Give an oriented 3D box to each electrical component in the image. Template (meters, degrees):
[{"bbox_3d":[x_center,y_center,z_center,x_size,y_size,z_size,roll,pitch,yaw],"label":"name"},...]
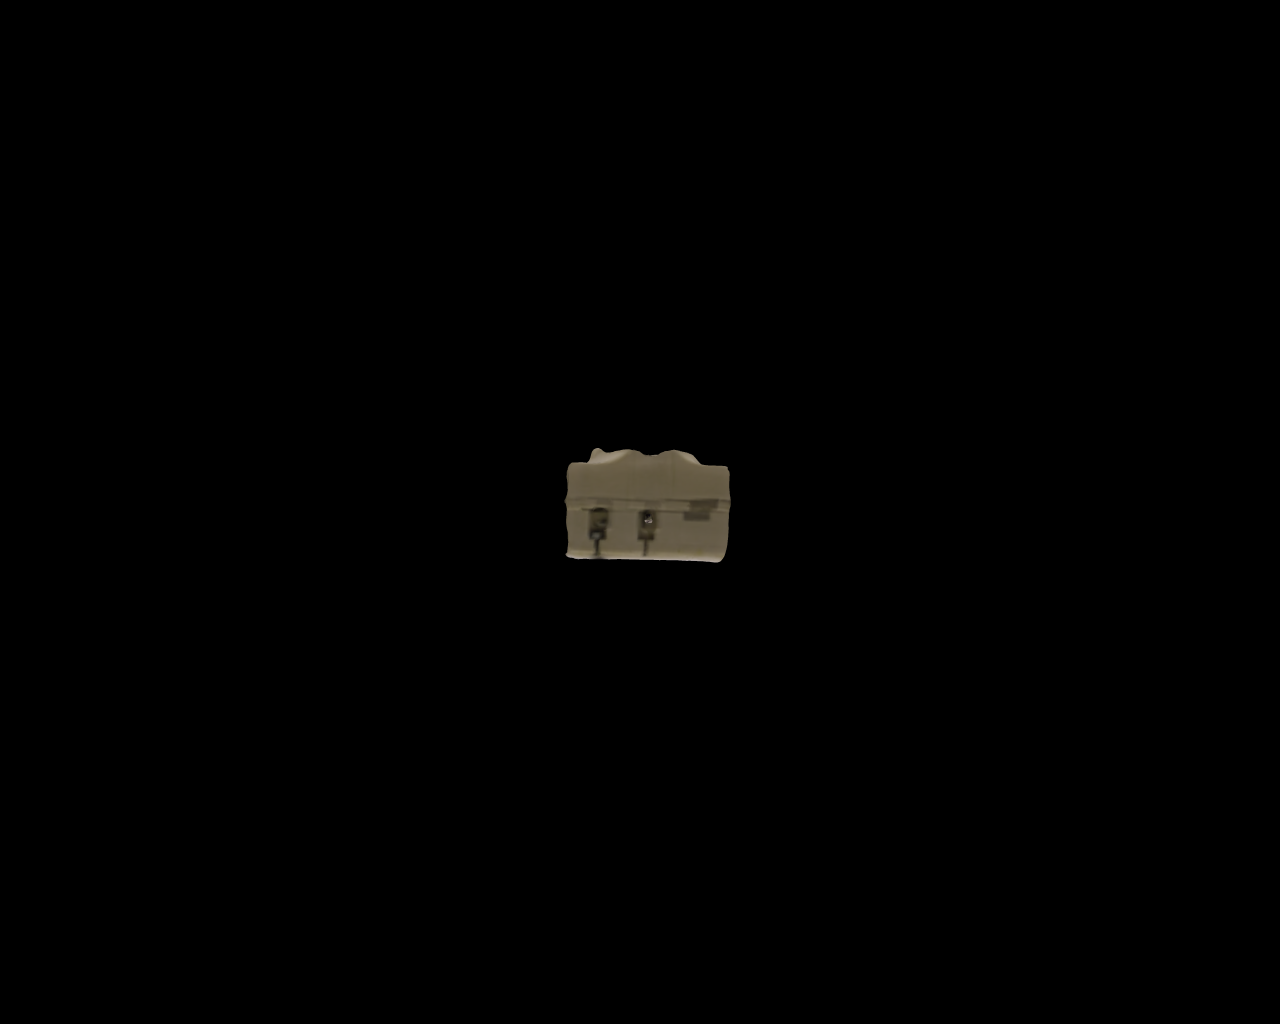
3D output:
[{"bbox_3d":[0.001,-0.003,0.650,0.089,0.061,0.150,0,-2,-4],"label":"electrical component"}]
